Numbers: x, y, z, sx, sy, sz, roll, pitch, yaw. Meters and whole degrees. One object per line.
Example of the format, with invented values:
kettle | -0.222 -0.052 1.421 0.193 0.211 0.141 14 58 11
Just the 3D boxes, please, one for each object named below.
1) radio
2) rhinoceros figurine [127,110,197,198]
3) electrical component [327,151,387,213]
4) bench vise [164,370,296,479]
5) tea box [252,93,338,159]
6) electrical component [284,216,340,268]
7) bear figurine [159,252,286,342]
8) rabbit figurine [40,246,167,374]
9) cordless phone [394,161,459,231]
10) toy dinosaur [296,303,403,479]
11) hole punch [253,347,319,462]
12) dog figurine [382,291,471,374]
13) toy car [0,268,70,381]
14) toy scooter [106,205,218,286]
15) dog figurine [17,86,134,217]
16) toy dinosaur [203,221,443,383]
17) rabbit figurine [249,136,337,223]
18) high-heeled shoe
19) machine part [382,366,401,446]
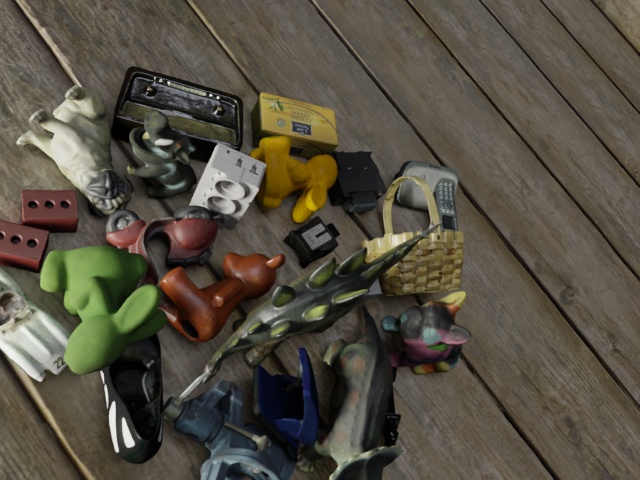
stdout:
radio | -0.260 -0.231 1.010 0.229 0.073 0.131 13 60 -22
rhinoceros figurine | -0.259 -0.138 0.896 0.112 0.190 0.073 0 62 2
electrical component | 0.073 -0.121 1.135 0.115 0.058 0.134 -8 68 -28
bench vise | -0.137 0.320 0.739 0.223 0.129 0.241 46 32 -23
tea box | -0.053 -0.234 1.123 0.169 0.068 0.098 6 61 -25
electrical component | -0.002 -0.003 1.039 0.119 0.048 0.075 -26 79 -33
bear figurine | -0.158 0.068 0.873 0.132 0.120 0.196 45 53 -3
rabbit figurine | -0.299 0.105 0.755 0.159 0.121 0.170 -5 56 -10
cordless phone | 0.237 -0.074 1.182 0.146 0.089 0.184 9 65 -24
toy dinosaur | 0.065 0.251 0.850 0.131 0.192 0.405 21 58 -19
hole punch | -0.036 0.242 0.818 0.115 0.092 0.142 58 6 -28
dog figurine | 0.214 0.165 0.956 0.191 0.219 0.108 14 62 -20
toy car | -0.430 0.111 0.750 0.202 0.056 0.073 44 53 0
toy scooter | -0.252 0.015 0.884 0.184 0.075 0.135 -4 69 -27
dog figurine | -0.373 -0.148 0.906 0.190 0.121 0.172 46 55 -17
toy dinosaur | 0.008 0.092 0.884 0.471 0.198 0.105 -32 85 -27
rabbit figurine | -0.037 -0.122 1.040 0.173 0.122 0.162 -8 73 -31
high-heeled shoe | -0.255 0.180 0.750 0.086 0.145 0.249 4 65 -27
machine part | 0.120 0.289 0.936 0.039 0.084 0.139 -2 52 4
